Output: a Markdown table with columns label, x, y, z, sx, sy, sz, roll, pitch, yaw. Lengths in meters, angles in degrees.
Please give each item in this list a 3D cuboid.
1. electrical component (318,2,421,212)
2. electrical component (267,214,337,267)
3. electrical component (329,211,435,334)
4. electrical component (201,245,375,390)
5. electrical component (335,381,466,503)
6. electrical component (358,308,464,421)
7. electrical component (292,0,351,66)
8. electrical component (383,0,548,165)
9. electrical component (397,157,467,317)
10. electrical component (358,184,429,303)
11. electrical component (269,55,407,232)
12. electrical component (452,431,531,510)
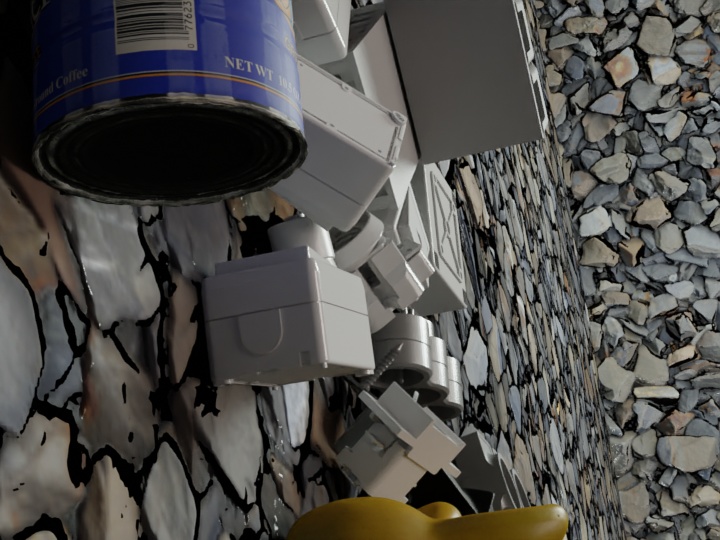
| label | x | y | z | sx | sy | sz | roll | pitch | yaw |
| --- | --- | --- | --- | --- | --- | --- | --- | --- | --- |
| electrical component | -0.001 | -0.119 | 0.764 | 0.186 | 0.060 | 0.105 | -66 | 142 | -63 |
| electrical component | -0.030 | 0.000 | 0.624 | 0.044 | 0.044 | 0.065 | 2 | 73 | -74 |
| electrical component | 0.000 | 0.000 | 0.679 | 0.057 | 0.078 | 0.058 | 55 | -10 | -22 |
| electrical component | -0.034 | 0.027 | 0.556 | 0.096 | 0.062 | 0.061 | 24 | 57 | -71 |
| electrical component | 0.023 | 0.113 | 0.671 | 0.042 | 0.063 | 0.081 | 40 | -2 | 43 |
| electrical component | 0.037 | 0.059 | 0.792 | 0.138 | 0.052 | 0.073 | 50 | 33 | -59 |
| electrical component | -0.041 | -0.168 | 0.658 | 0.061 | 0.062 | 0.096 | 62 | 23 | -46 |
| electrical component | 0.076 | -0.162 | 0.777 | 0.061 | 0.089 | 0.150 | -51 | 128 | -69 |
| electrical component | 0.044 | -0.029 | 0.865 | 0.108 | 0.056 | 0.108 | 46 | 37 | -62 |
| electrical component | 0.017 | -0.021 | 0.759 | 0.096 | 0.061 | 0.061 | -72 | 147 | -59 |
| electrical component | -0.031 | -0.074 | 0.603 | 0.096 | 0.061 | 0.061 | 30 | 33 | -10 |
| electrical component | 0.112 | 0.231 | 0.850 | 0.105 | 0.060 | 0.186 | 50 | 21 | -60 |
